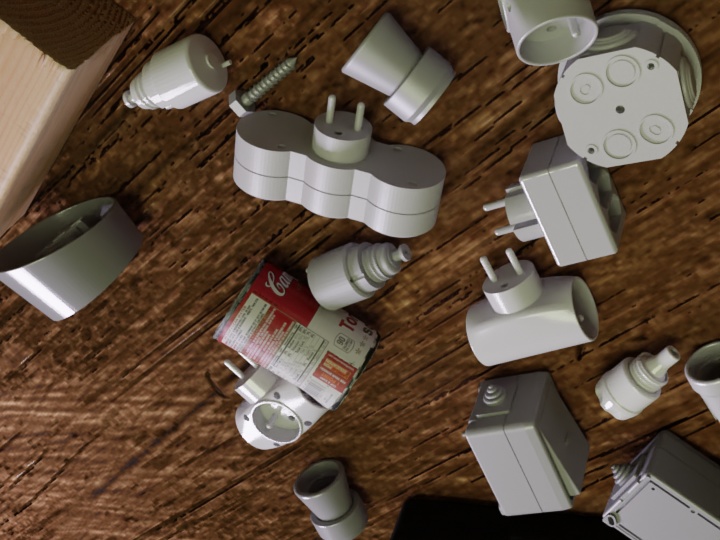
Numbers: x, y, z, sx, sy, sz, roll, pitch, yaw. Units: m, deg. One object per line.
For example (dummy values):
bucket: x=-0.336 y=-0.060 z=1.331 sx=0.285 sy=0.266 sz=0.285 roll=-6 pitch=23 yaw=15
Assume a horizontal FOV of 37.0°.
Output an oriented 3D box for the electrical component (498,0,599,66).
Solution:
electrical component: x=0.098 y=-0.146 z=0.584 sx=0.044 sy=0.077 sz=0.079 roll=-15 pitch=158 yaw=8

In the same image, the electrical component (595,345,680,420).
electrical component: x=0.188 y=0.072 z=0.719 sx=0.035 sy=0.035 sz=0.061 roll=37 pitch=126 yaw=-6

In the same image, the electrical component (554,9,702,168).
electrical component: x=0.149 y=-0.100 z=0.604 sx=0.080 sy=0.051 sz=0.080 roll=10 pitch=126 yaw=15

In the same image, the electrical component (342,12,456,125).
electrical component: x=0.024 y=-0.120 z=0.643 sx=0.055 sy=0.045 sz=0.045 roll=38 pitch=128 yaw=-7

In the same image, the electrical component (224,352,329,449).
electrical component: x=-0.070 y=0.091 z=0.826 sx=0.079 sy=0.044 sz=0.077 roll=44 pitch=127 yaw=-11

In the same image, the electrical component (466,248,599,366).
electrical component: x=0.106 y=0.020 z=0.708 sx=0.077 sy=0.044 sz=0.079 roll=-17 pitch=115 yaw=30

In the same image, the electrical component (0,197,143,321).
electrical component: x=-0.209 y=-0.013 z=0.776 sx=0.099 sy=0.099 sz=0.064 roll=-26 pitch=117 yaw=33

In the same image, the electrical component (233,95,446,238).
electrical component: x=-0.013 y=-0.076 z=0.683 sx=0.138 sy=0.052 sz=0.073 roll=17 pitch=128 yaw=10

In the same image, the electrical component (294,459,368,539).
electrical component: x=-0.023 y=0.189 z=0.876 sx=0.045 sy=0.045 sz=0.055 roll=-12 pitch=118 yaw=28

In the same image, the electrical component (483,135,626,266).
electrical component: x=0.114 y=-0.040 z=0.662 sx=0.077 sy=0.047 sz=0.065 roll=-15 pitch=116 yaw=29

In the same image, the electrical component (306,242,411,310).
electrical component: x=0.000 y=0.000 z=0.739 sx=0.078 sy=0.040 sz=0.040 roll=-21 pitch=113 yaw=32

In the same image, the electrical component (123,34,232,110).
electrical component: x=-0.123 y=-0.124 z=0.701 sx=0.078 sy=0.040 sz=0.040 roll=-17 pitch=115 yaw=30

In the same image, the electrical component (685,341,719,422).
electrical component: x=0.239 y=0.075 z=0.699 sx=0.040 sy=0.040 sz=0.046 roll=-19 pitch=120 yaw=31

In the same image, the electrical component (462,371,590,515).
electrical component: x=0.118 y=0.117 z=0.760 sx=0.061 sy=0.061 sz=0.096 roll=-13 pitch=117 yaw=28

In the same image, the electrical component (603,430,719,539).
electrical component: x=0.220 y=0.159 z=0.755 sx=0.096 sy=0.061 sz=0.061 roll=35 pitch=131 yaw=6
